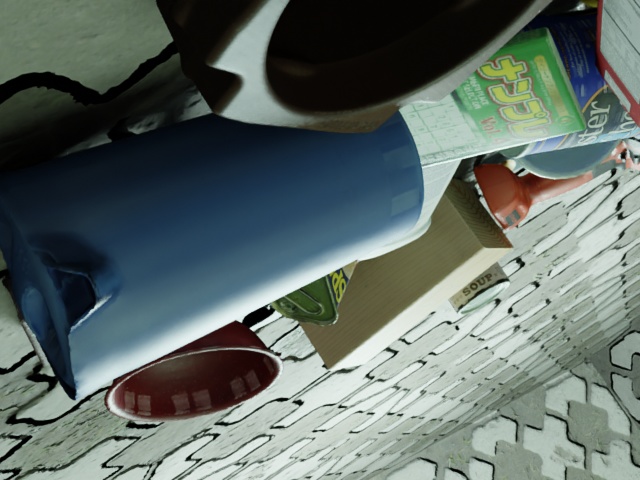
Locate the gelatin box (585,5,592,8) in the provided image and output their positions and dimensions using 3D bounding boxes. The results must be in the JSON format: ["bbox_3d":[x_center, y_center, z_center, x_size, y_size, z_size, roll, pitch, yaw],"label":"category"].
[{"bbox_3d":[0.251,-0.196,0.864,0.073,0.030,0.089,-32,159,-3],"label":"gelatin box"}]

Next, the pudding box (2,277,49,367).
[{"bbox_3d":[-0.171,0.043,0.764,0.090,0.039,0.113,-27,161,-15],"label":"pudding box"}]

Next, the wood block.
[{"bbox_3d":[0.078,0.035,1.077,0.206,0.091,0.090,-41,161,22],"label":"wood block"}]

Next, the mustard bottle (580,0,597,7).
[{"bbox_3d":[0.206,-0.205,0.724,0.096,0.058,0.191,-40,161,14],"label":"mustard bottle"}]

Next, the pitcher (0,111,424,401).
[{"bbox_3d":[-0.068,-0.014,0.641,0.242,0.149,0.145,-22,144,-22],"label":"pitcher"}]

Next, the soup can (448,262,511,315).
[{"bbox_3d":[0.148,0.021,1.140,0.068,0.102,0.068,-28,162,-10],"label":"soup can"}]

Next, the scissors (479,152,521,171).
[{"bbox_3d":[0.215,-0.080,1.131,0.096,0.016,0.201,-34,162,8],"label":"scissors"}]

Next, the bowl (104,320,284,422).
[{"bbox_3d":[-0.117,0.108,0.958,0.162,0.055,0.162,-12,152,-7],"label":"bowl"}]

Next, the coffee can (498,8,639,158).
[{"bbox_3d":[0.200,-0.122,0.800,0.140,0.103,0.103,-10,156,-14],"label":"coffee can"}]

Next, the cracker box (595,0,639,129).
[{"bbox_3d":[0.250,-0.174,0.636,0.164,0.072,0.213,-31,157,1],"label":"cracker box"}]

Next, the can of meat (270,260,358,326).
[{"bbox_3d":[-0.005,0.001,0.816,0.102,0.057,0.083,74,32,-47],"label":"can of meat"}]

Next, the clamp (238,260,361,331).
[{"bbox_3d":[-0.045,0.040,0.970,0.172,0.039,0.120,-39,147,26],"label":"clamp"}]

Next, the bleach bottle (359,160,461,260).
[{"bbox_3d":[0.081,-0.084,0.826,0.102,0.068,0.251,-25,158,-33],"label":"bleach bottle"}]

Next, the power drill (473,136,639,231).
[{"bbox_3d":[0.243,-0.077,1.008,0.188,0.057,0.184,-23,163,12],"label":"power drill"}]
